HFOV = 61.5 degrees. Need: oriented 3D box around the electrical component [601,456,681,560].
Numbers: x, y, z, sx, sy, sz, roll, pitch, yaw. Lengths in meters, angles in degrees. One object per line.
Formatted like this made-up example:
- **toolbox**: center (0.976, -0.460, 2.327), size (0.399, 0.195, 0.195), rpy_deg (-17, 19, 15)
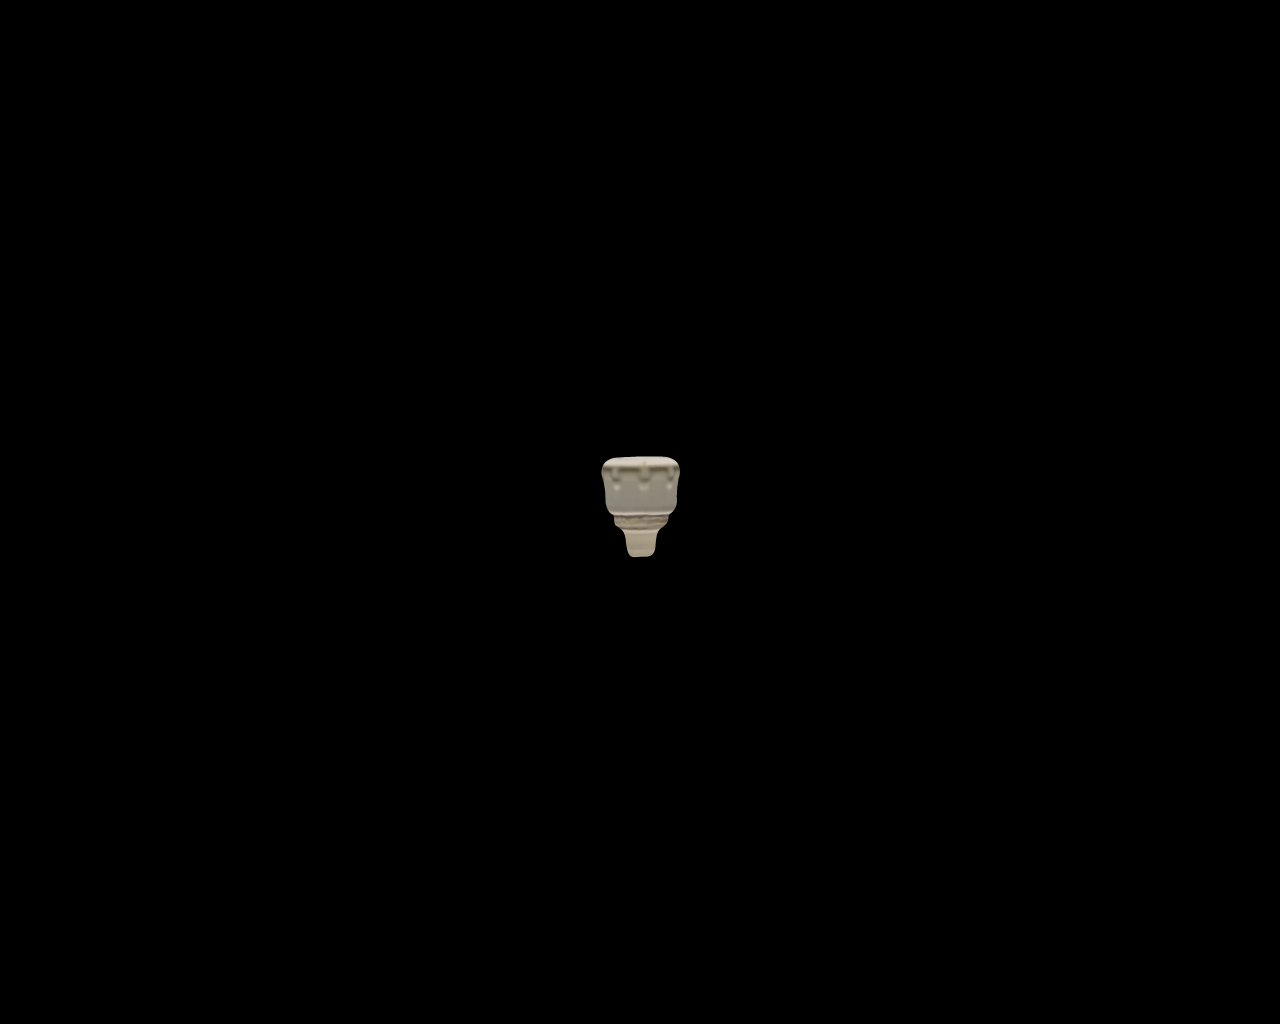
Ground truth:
- **electrical component**: center (0.001, -0.003, 0.650), size (0.048, 0.062, 0.048), rpy_deg (0, 5, 0)
